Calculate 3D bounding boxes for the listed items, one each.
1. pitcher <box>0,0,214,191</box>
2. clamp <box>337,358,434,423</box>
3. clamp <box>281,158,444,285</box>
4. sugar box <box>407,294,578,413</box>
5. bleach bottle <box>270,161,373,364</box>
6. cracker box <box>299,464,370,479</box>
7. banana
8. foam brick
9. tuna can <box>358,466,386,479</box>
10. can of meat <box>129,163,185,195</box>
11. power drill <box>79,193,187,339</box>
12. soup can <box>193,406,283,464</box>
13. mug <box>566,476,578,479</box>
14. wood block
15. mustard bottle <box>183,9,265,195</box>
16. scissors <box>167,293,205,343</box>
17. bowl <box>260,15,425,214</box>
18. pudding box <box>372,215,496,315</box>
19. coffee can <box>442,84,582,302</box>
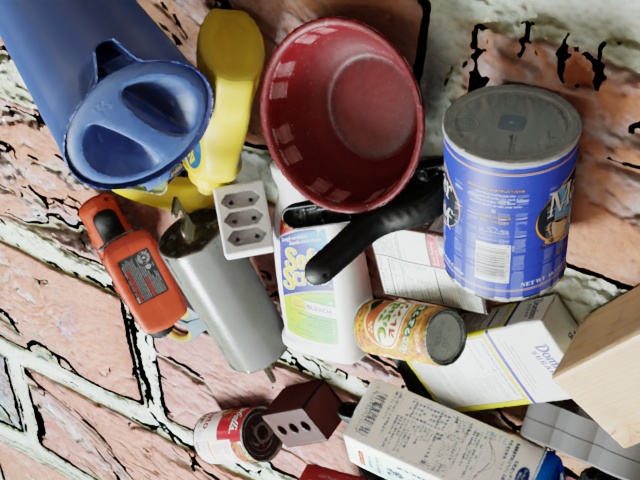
[{"bbox_3d":[-0.203,-0.161,0.929,0.243,0.144,0.149,53,122,32],"label":"pitcher"},{"bbox_3d":[0.125,0.196,1.128,0.210,0.036,0.165,33,139,12],"label":"clamp"},{"bbox_3d":[0.050,-0.020,0.902,0.171,0.120,0.039,-22,126,9],"label":"clamp"},{"bbox_3d":[0.168,0.111,1.008,0.177,0.048,0.093,-18,114,44],"label":"sugar box"},{"bbox_3d":[-0.007,0.001,1.033,0.103,0.068,0.251,14,131,33],"label":"bleach bottle"},{"bbox_3d":[0.079,0.353,1.248,0.164,0.072,0.213,6,145,34],"label":"cracker box"},{"bbox_3d":[-0.181,-0.063,1.121,0.198,0.037,0.069,21,155,18],"label":"banana"},{"bbox_3d":[-0.018,0.201,1.234,0.078,0.051,0.053,-22,111,47],"label":"foam brick"},{"bbox_3d":[0.088,0.259,1.218,0.086,0.033,0.086,22,137,21],"label":"tuna can"},{"bbox_3d":[-0.170,-0.096,1.052,0.102,0.083,0.057,11,133,31],"label":"can of meat"},{"bbox_3d":[-0.198,0.043,1.161,0.184,0.057,0.188,63,166,-17],"label":"power drill"},{"bbox_3d":[-0.103,0.245,1.330,0.102,0.068,0.068,-15,116,46],"label":"soup can"},{"bbox_3d":[0.252,0.312,1.099,0.093,0.081,0.117,-13,117,44],"label":"mug"},{"bbox_3d":[0.294,0.076,0.840,0.091,0.090,0.206,43,141,-3],"label":"wood block"},{"bbox_3d":[-0.092,-0.109,0.974,0.058,0.096,0.192,0,142,-14],"label":"mustard bottle"},{"bbox_3d":[-0.125,0.109,1.262,0.202,0.016,0.096,24,139,19],"label":"scissors"},{"bbox_3d":[0.029,-0.106,0.885,0.162,0.055,0.162,12,111,33],"label":"bowl"},{"bbox_3d":[0.104,0.016,0.976,0.114,0.039,0.090,11,134,34],"label":"pudding box"},{"bbox_3d":[0.148,-0.036,0.840,0.103,0.102,0.140,18,136,25],"label":"coffee can"}]
